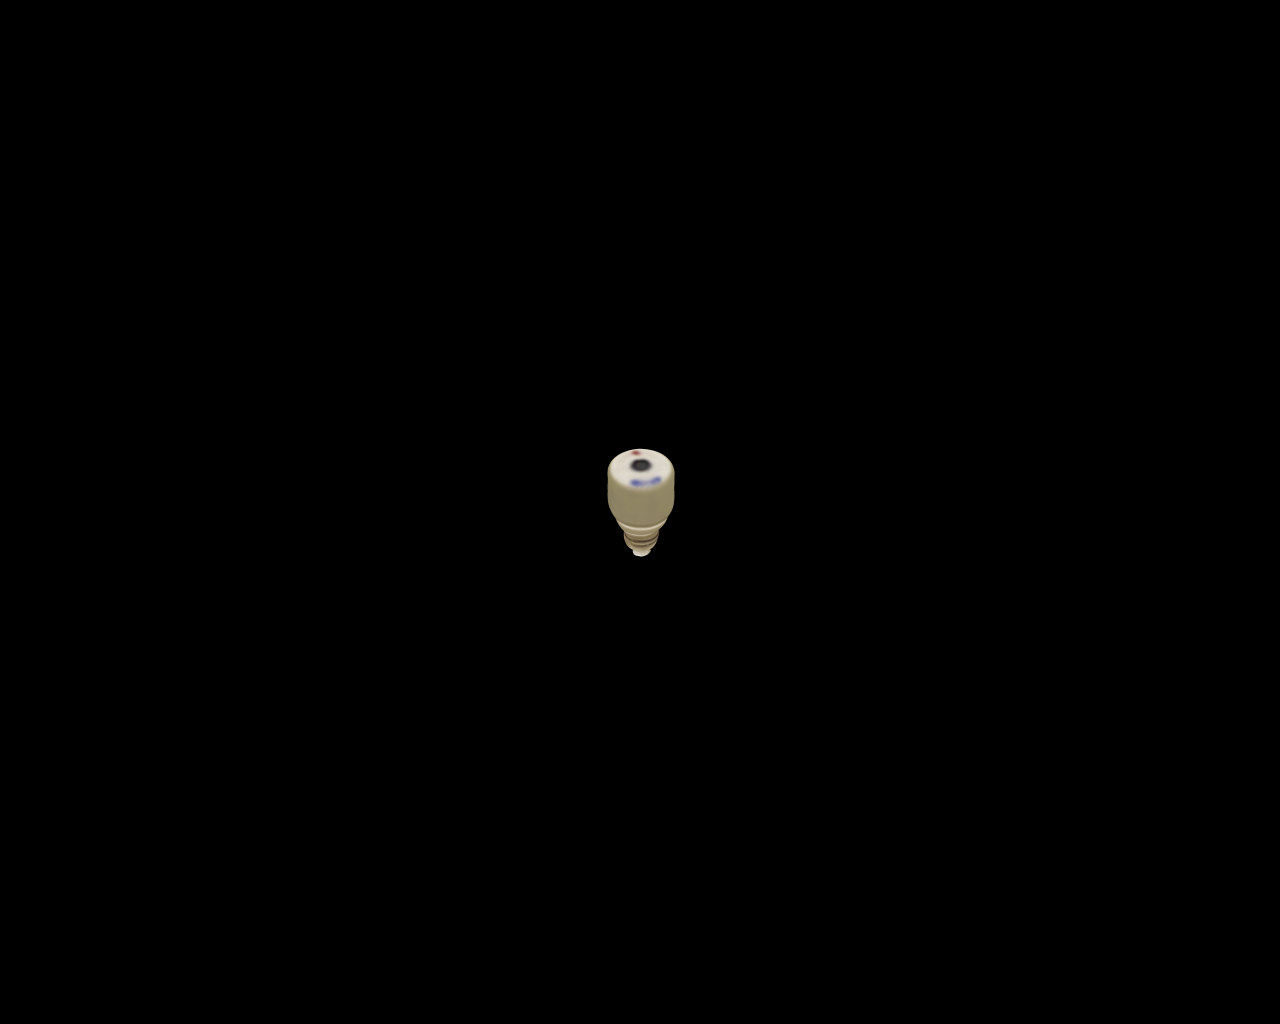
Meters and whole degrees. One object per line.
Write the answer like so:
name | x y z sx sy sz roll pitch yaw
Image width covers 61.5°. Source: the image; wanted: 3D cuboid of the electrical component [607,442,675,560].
electrical component | 0.001 -0.003 0.650 0.040 0.078 0.040 0 42 0
